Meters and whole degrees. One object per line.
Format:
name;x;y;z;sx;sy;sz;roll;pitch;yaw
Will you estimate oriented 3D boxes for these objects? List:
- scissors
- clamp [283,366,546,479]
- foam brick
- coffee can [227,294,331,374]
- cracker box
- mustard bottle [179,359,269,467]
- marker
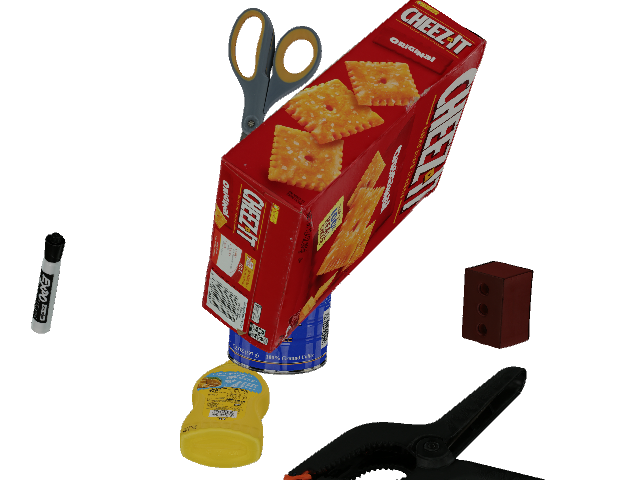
scissors;-0.044;-0.116;0.991;0.096;0.202;0.016;-2;-2;6
clamp;0.078;0.147;0.728;0.210;0.036;0.164;-6;28;-4
foam brick;0.183;0.066;1.106;0.051;0.078;0.053;-13;20;-42
coffee can;-0.039;0.050;1.069;0.103;0.140;0.103;4;15;-1
cracker box;0.017;-0.043;0.735;0.072;0.164;0.213;36;55;16
mustard bottle;-0.112;0.201;1.315;0.096;0.058;0.191;1;25;2
marker;-0.266;0.042;1.043;0.020;0.121;0.020;13;35;-10
